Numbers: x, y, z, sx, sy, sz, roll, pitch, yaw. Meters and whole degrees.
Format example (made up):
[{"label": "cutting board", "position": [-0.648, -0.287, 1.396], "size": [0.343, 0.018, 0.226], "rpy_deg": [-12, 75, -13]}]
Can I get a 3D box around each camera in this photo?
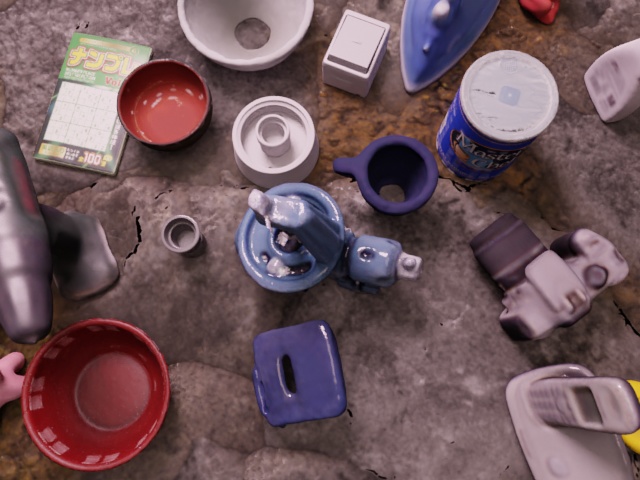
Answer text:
[{"label": "camera", "position": [0.249, 0.026, 0.648], "size": [0.143, 0.101, 0.137], "rpy_deg": [-36, 80, -7]}]

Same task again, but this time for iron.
[{"label": "iron", "position": [0.169, -0.317, 0.698], "size": [0.118, 0.141, 0.258], "rpy_deg": [23, 79, 5]}]

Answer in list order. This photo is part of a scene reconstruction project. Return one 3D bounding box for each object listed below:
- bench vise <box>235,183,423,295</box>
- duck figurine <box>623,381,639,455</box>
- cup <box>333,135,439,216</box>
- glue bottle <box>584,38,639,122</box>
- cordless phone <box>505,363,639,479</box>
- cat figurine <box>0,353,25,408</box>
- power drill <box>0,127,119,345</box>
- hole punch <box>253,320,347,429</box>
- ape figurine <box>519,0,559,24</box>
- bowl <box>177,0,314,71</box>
[{"label": "bench vise", "position": [0.005, -0.010, 0.595], "size": [0.207, 0.220, 0.121], "rpy_deg": [-4, 78, 0]}, {"label": "duck figurine", "position": [0.374, 0.200, 0.620], "size": [0.077, 0.086, 0.104], "rpy_deg": [-44, 81, -8]}, {"label": "cup", "position": [0.072, -0.066, 0.670], "size": [0.117, 0.095, 0.092], "rpy_deg": [9, 78, 2]}, {"label": "glue bottle", "position": [0.366, -0.203, 0.658], "size": [0.037, 0.173, 0.078], "rpy_deg": [-16, 79, -3]}, {"label": "cordless phone", "position": [0.267, 0.198, 0.570], "size": [0.094, 0.185, 0.147], "rpy_deg": [-19, 79, -4]}, {"label": "cat figurine", "position": [-0.380, 0.180, 0.608], "size": [0.067, 0.118, 0.128], "rpy_deg": [44, 82, 8]}, {"label": "power drill", "position": [-0.290, 0.005, 0.598], "size": [0.075, 0.208, 0.229], "rpy_deg": [-25, 79, -5]}, {"label": "hole punch", "position": [-0.024, 0.149, 0.628], "size": [0.101, 0.091, 0.108], "rpy_deg": [-12, 78, -2]}, {"label": "ape figurine", "position": [0.295, -0.334, 0.727], "size": [0.078, 0.092, 0.076], "rpy_deg": [-35, 80, -7]}, {"label": "bowl", "position": [-0.089, -0.280, 0.724], "size": [0.167, 0.075, 0.167], "rpy_deg": [0, 78, 0]}]
